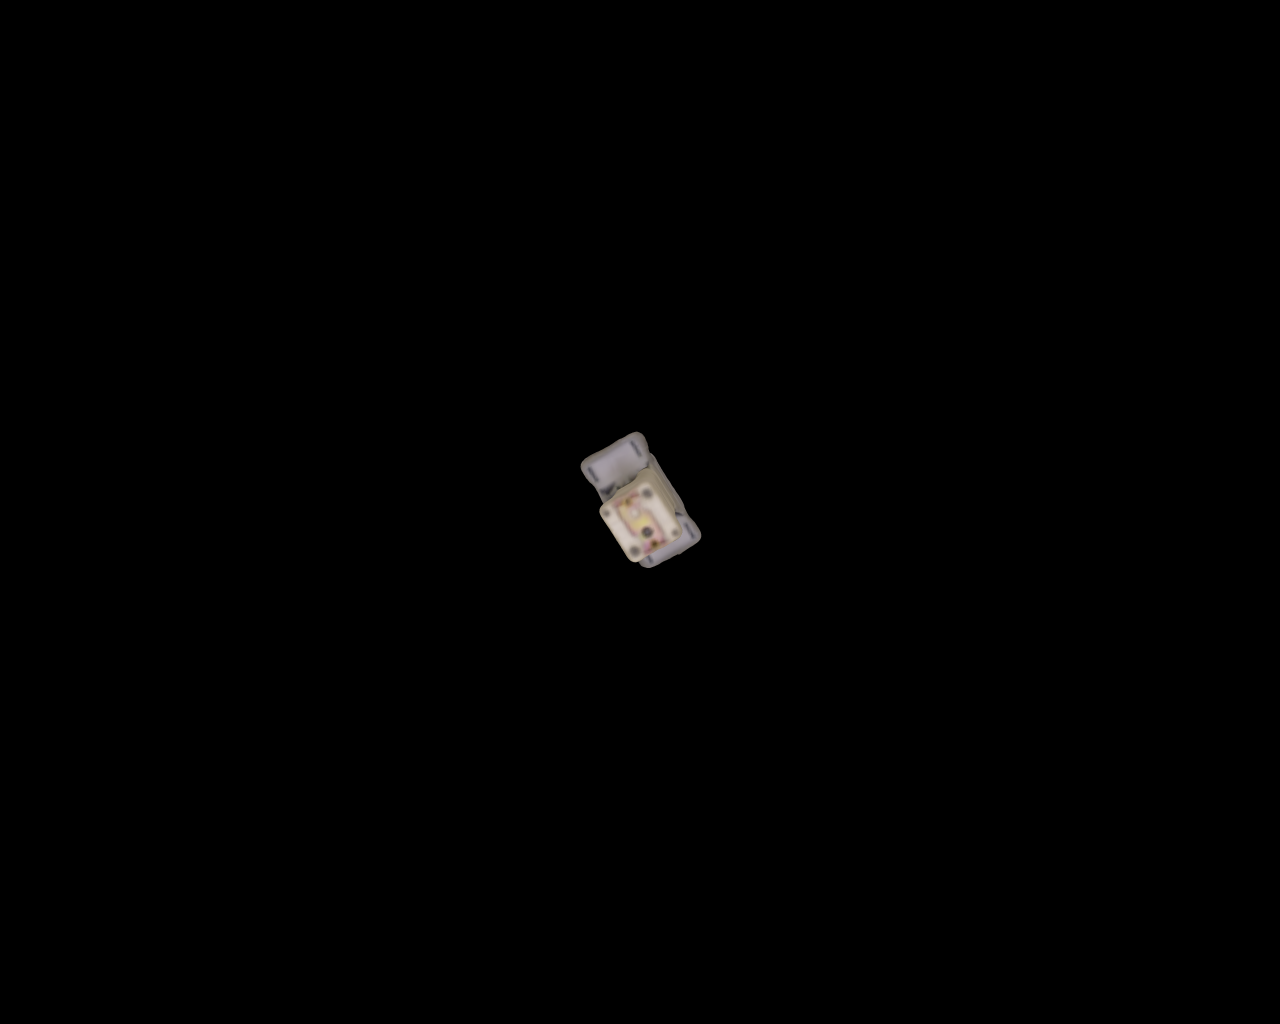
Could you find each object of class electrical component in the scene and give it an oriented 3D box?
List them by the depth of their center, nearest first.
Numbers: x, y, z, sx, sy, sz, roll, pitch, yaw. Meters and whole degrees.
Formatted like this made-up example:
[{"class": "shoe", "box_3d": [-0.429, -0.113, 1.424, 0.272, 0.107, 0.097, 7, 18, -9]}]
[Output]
[{"class": "electrical component", "box_3d": [0.001, -0.003, 0.650, 0.042, 0.081, 0.064, -30, 16, 9]}]
